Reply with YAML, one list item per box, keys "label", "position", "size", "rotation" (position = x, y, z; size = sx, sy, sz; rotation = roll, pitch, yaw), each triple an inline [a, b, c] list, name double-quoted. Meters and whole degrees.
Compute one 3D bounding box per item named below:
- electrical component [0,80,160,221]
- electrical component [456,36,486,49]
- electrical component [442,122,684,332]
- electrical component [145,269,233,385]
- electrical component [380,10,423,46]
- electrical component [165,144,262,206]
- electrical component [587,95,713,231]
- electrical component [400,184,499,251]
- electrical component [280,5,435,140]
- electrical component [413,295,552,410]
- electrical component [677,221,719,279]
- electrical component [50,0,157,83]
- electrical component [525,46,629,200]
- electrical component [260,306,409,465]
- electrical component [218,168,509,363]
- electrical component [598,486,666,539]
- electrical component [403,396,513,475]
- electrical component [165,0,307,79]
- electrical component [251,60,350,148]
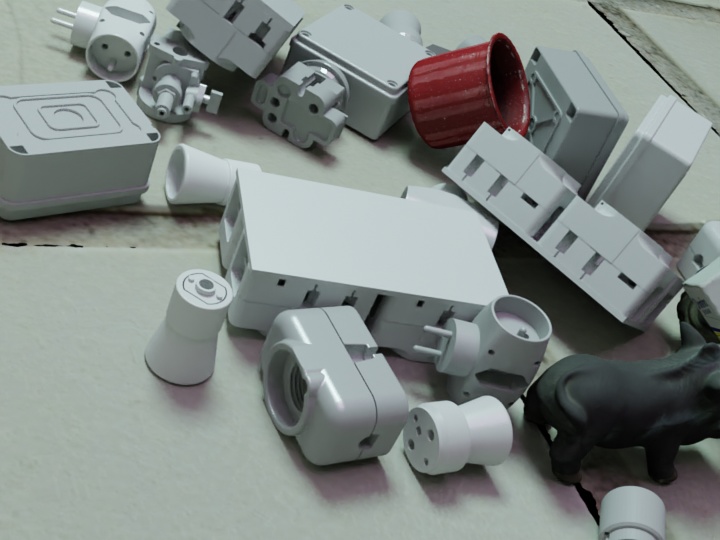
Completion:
- label: "electrical component"
  position: [-0.205, -0.083, 0.740]
  size: [0.113, 0.057, 0.078]
  rotation: [-12, 50, -40]
- label: "electrical component"
  position: [0.118, -0.195, 1.075]
  size: [0.079, 0.043, 0.077]
  rotation: [-11, 50, -39]
- label: "electrical component"
  position: [0.167, -0.037, 0.858]
  size: [0.186, 0.060, 0.105]
  rotation: [43, 11, 22]
- label: "electrical component"
  position: [-0.101, 0.032, 0.651]
  size: [0.044, 0.065, 0.044]
  rotation: [16, 37, -12]
- label: "electrical component"
  position: [0.040, -0.225, 1.067]
  size: [0.045, 0.045, 0.055]
  rotation: [15, 38, -13]
- label: "electrical component"
  position: [-0.105, -0.066, 0.791]
  size: [0.065, 0.044, 0.044]
  rotation: [8, 40, -29]
- label: "electrical component"
  position: [0.259, -0.089, 0.972]
  size: [0.056, 0.108, 0.108]
  rotation: [34, 37, 8]
- label: "electrical component"
  position: [0.068, -0.043, 0.860]
  size: [0.077, 0.043, 0.079]
  rotation: [20, 36, -6]
- label: "electrical component"
  position: [-0.001, -0.182, 0.980]
  size: [0.109, 0.056, 0.108]
  rotation: [31, 37, 8]
- label: "electrical component"
  position: [0.075, 0.054, 0.716]
  size: [0.079, 0.077, 0.043]
  rotation: [14, 38, -14]
- label: "electrical component"
  position: [0.343, -0.009, 0.963]
  size: [0.095, 0.059, 0.053]
  rotation: [5, 41, -25]
- label: "electrical component"
  position: [-0.214, -0.198, 0.888]
  size: [0.079, 0.043, 0.077]
  rotation: [17, 37, -10]
- label: "electrical component"
  position: [0.179, -0.128, 0.975]
  size: [0.056, 0.108, 0.108]
  rotation: [5, 41, -22]
- label: "electrical component"
  position: [-0.021, 0.070, 0.661]
  size: [0.059, 0.053, 0.095]
  rotation: [-3, 45, -33]
- label: "electrical component"
  position: [0.000, 0.000, 0.753]
  size: [0.186, 0.060, 0.105]
  rotation: [9, 39, -21]
- label: "electrical component"
  position: [0.167, 0.168, 0.659]
  size: [0.040, 0.040, 0.078]
  rotation: [24, 37, -1]
- label: "electrical component"
  position: [0.061, 0.103, 0.674]
  size: [0.055, 0.045, 0.045]
  rotation: [-2, 44, -31]
- label: "electrical component"
  position: [-0.104, -0.217, 0.917]
  size: [0.089, 0.061, 0.150]
  rotation: [37, 15, -10]
- label: "electrical component"
  position: [-0.043, -0.143, 0.908]
  size: [0.078, 0.058, 0.057]
  rotation: [31, 39, 7]
